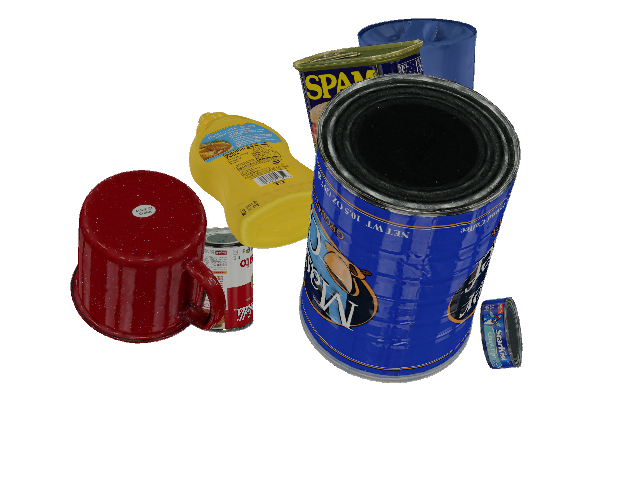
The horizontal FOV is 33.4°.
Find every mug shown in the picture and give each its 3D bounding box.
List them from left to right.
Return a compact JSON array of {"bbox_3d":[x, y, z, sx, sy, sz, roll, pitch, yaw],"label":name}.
[{"bbox_3d":[-0.110,0.015,0.706,0.117,0.082,0.093,37,53,18],"label":"mug"}]

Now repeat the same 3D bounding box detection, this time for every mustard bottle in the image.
[{"bbox_3d":[-0.071,-0.069,1.010,0.096,0.058,0.192,-19,42,-21],"label":"mustard bottle"}]

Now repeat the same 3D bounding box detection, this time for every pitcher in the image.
[{"bbox_3d":[0.121,-0.134,1.249,0.149,0.243,0.145,-5,25,-4],"label":"pitcher"}]

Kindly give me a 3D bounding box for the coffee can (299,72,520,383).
[{"bbox_3d":[0.044,-0.004,0.579,0.102,0.103,0.140,0,-42,-6],"label":"coffee can"}]

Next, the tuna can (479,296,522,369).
[{"bbox_3d":[0.218,0.112,1.289,0.034,0.086,0.086,-8,-3,20],"label":"tuna can"}]

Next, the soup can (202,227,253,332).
[{"bbox_3d":[-0.108,0.042,1.186,0.068,0.102,0.068,1,17,-1],"label":"soup can"}]

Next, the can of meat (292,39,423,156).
[{"bbox_3d":[0.035,-0.104,0.819,0.102,0.084,0.057,2,21,40],"label":"can of meat"}]
